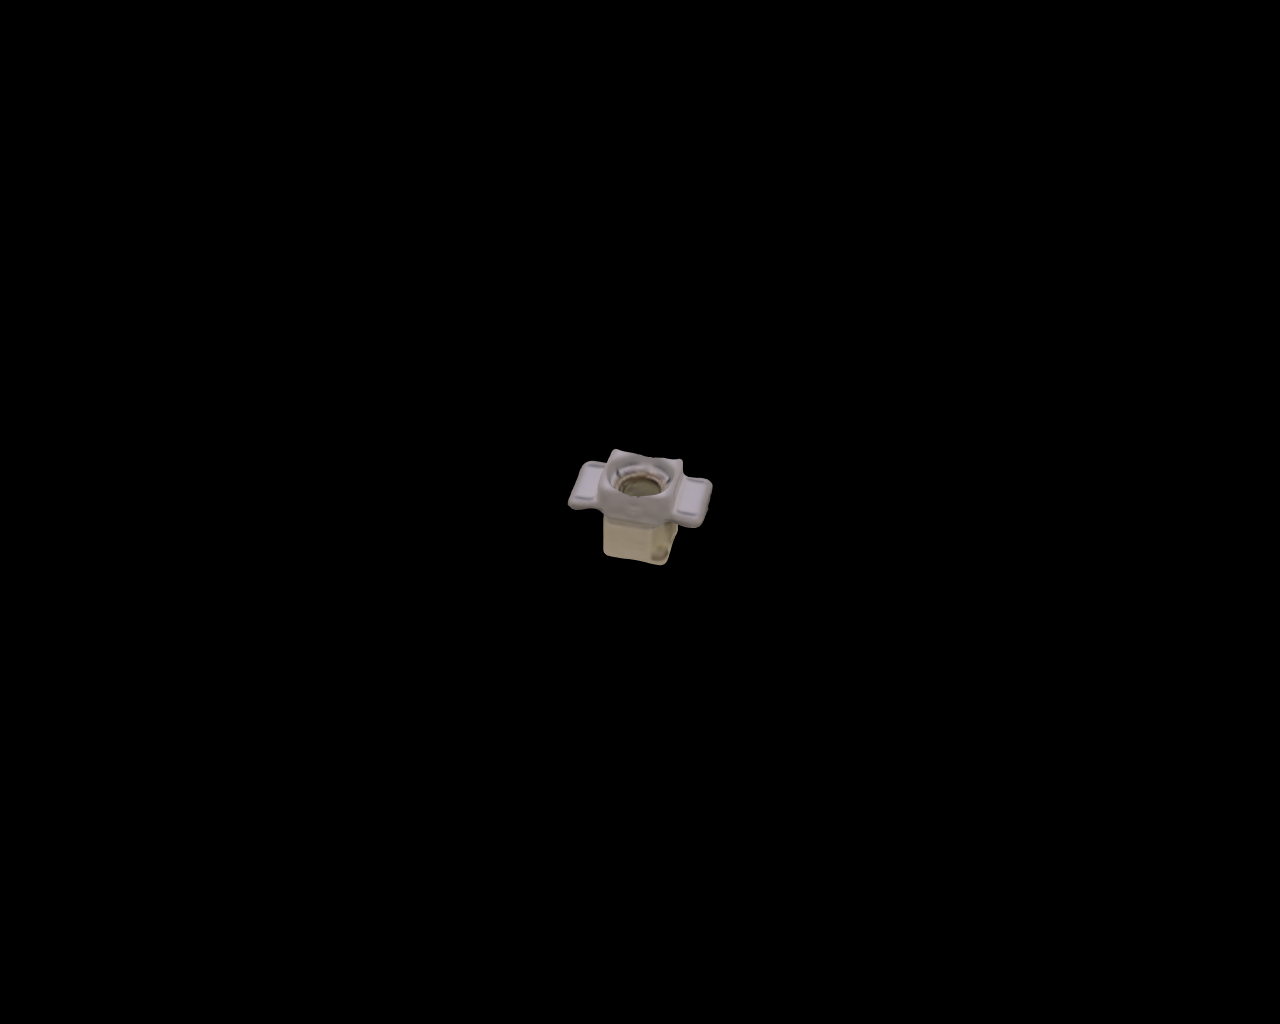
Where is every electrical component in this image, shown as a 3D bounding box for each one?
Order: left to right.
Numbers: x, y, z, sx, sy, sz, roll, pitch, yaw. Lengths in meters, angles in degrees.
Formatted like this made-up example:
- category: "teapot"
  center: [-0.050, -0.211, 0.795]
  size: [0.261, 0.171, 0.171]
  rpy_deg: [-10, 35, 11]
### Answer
- category: "electrical component"
  center: [0.001, -0.003, 0.650]
  size: [0.081, 0.063, 0.042]
  rpy_deg: [10, 43, 11]
